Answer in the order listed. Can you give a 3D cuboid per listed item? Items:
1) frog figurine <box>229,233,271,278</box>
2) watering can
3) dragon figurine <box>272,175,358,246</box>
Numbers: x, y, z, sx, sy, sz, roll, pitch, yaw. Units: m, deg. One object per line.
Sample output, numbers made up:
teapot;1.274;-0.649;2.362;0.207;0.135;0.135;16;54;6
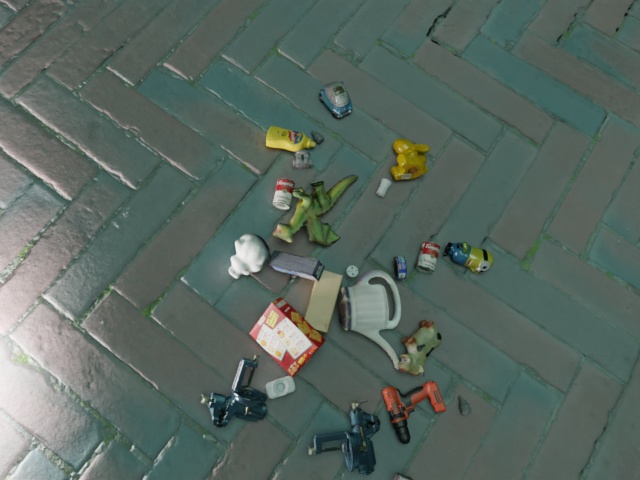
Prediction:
frog figurine;-0.262;0.058;1.842;0.161;0.122;0.137;-35;96;-25
watering can;0.177;0.280;1.800;0.224;0.103;0.351;-2;79;-6
dragon figurine;0.006;-0.097;1.927;0.413;0.122;0.242;-16;95;-27
